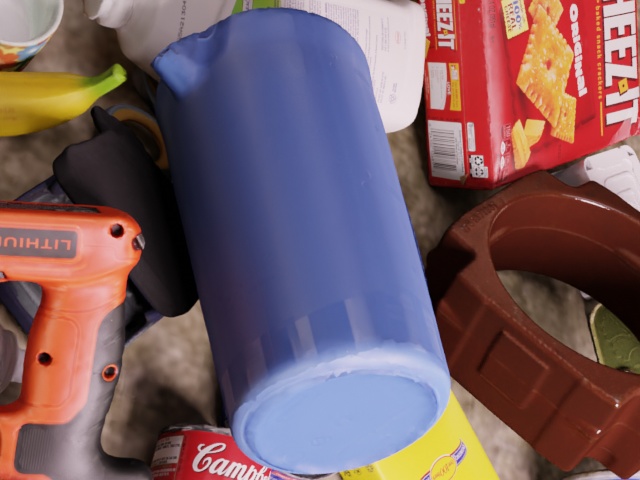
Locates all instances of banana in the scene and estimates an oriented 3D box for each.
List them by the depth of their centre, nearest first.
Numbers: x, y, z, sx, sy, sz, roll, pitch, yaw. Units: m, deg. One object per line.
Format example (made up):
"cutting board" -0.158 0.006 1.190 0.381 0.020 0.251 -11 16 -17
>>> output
"banana" -0.210 -0.087 0.582 0.197 0.070 0.037 1 52 -27

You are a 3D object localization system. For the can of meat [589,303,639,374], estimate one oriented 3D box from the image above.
"can of meat" 0.277 0.096 0.874 0.083 0.058 0.102 3 69 -39

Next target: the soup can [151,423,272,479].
"soup can" -0.066 0.160 0.582 0.068 0.069 0.102 25 58 -26

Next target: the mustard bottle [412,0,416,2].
"mustard bottle" 0.107 -0.224 0.884 0.191 0.058 0.096 33 55 -21

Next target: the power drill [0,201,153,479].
"power drill" -0.157 0.075 0.503 0.184 0.057 0.188 1 98 -19

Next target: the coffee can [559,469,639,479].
"coffee can" 0.217 0.238 0.736 0.102 0.103 0.140 17 62 -30

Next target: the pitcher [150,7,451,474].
"pitcher" -0.004 0.001 0.583 0.149 0.145 0.243 -8 50 -8

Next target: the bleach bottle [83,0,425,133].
"bleach bottle" -0.039 -0.139 0.711 0.250 0.068 0.102 8 82 -40

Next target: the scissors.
"scissors" -0.071 -0.027 0.692 0.096 0.016 0.202 -36 96 -43

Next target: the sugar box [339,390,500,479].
"sugar box" 0.089 0.196 0.697 0.093 0.048 0.176 -29 88 -41

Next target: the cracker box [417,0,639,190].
"cracker box" 0.173 -0.142 0.849 0.213 0.072 0.164 -20 111 -40

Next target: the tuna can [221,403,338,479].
"tuna can" -0.018 0.109 0.662 0.086 0.034 0.086 15 62 -31
